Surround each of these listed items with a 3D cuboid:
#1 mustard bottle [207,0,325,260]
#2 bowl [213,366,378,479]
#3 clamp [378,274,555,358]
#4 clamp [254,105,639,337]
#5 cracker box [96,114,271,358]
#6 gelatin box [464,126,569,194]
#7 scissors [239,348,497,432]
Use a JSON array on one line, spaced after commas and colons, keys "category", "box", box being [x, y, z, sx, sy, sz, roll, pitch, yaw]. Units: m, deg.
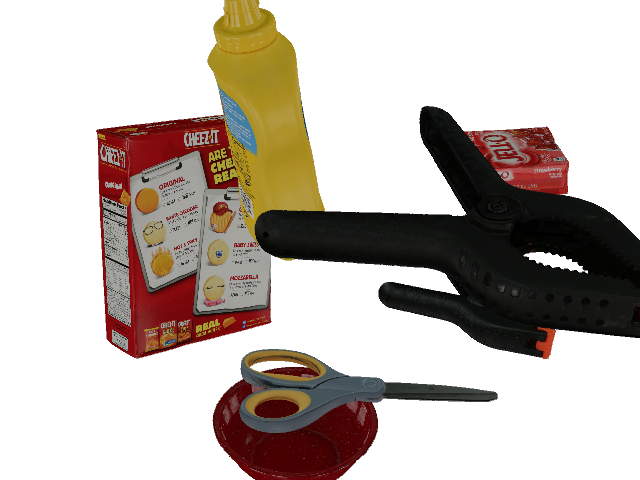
[{"category": "mustard bottle", "box": [-0.040, -0.085, 0.743, 0.058, 0.191, 0.096, -19, 39, -10]}, {"category": "bowl", "box": [-0.024, 0.195, 1.054, 0.162, 0.055, 0.162, 1, 32, -1]}, {"category": "clamp", "box": [0.155, 0.062, 1.031, 0.172, 0.039, 0.120, 24, 36, 28]}, {"category": "clamp", "box": [0.081, -0.001, 0.559, 0.164, 0.036, 0.210, -30, 46, -33]}, {"category": "cracker box", "box": [-0.130, -0.009, 1.044, 0.163, 0.214, 0.072, -12, 20, -38]}, {"category": "gelatin box", "box": [0.154, -0.063, 0.854, 0.073, 0.030, 0.089, -3, 25, 2]}, {"category": "scissors", "box": [0.026, 0.125, 0.816, 0.202, 0.016, 0.096, 11, 35, 18]}]
